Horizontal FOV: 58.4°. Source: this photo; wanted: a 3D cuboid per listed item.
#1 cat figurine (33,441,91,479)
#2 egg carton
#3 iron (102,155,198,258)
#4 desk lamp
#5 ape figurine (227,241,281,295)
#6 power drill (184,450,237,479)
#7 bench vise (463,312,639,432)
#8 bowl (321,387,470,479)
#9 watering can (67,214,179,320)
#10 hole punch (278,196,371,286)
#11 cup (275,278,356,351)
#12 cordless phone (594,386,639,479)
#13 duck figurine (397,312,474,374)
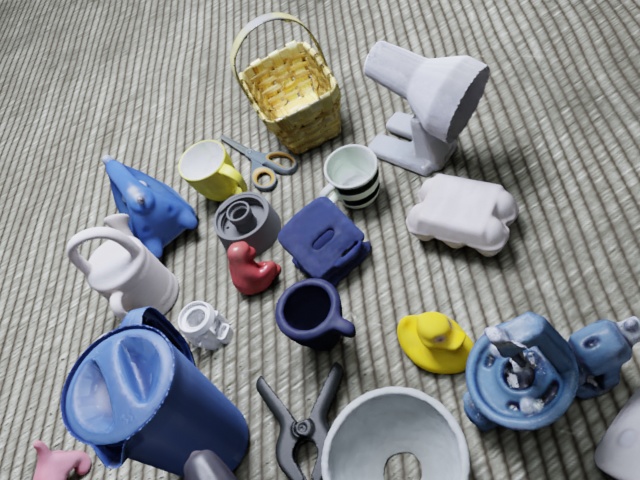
[{"bbox_3d":[-0.375,0.331,0.755,0.067,0.118,0.128,-8,54,15],"label":"cat figurine"},{"bbox_3d":[0.206,-0.036,0.833,0.149,0.070,0.107,14,62,27],"label":"egg carton"},{"bbox_3d":[-0.330,-0.086,1.016,0.119,0.142,0.257,-42,53,-11],"label":"iron"},{"bbox_3d":[0.154,-0.199,0.874,0.202,0.214,0.118,26,68,32],"label":"desk lamp"},{"bbox_3d":[-0.111,0.036,0.883,0.076,0.092,0.077,-43,53,-12],"label":"ape figurine"},{"bbox_3d":[-0.045,0.333,0.577,0.075,0.209,0.229,-36,52,-6],"label":"power drill"},{"bbox_3d":[0.242,0.115,0.619,0.207,0.220,0.121,-37,52,-8],"label":"bench vise"},{"bbox_3d":[0.091,0.262,0.663,0.167,0.075,0.167,-10,54,14],"label":"bowl"},{"bbox_3d":[-0.312,0.038,0.889,0.101,0.194,0.172,-36,52,-6],"label":"watering can"},{"bbox_3d":[0.008,0.003,0.864,0.109,0.091,0.100,-43,53,-12],"label":"hole punch"},{"bbox_3d":[0.006,0.117,0.782,0.117,0.095,0.092,20,65,30],"label":"cup"},{"bbox_3d":[0.347,0.175,0.561,0.093,0.185,0.148,31,71,34],"label":"cordless phone"},{"bbox_3d":[0.145,0.121,0.735,0.104,0.086,0.077,22,66,31],"label":"duck figurine"}]
